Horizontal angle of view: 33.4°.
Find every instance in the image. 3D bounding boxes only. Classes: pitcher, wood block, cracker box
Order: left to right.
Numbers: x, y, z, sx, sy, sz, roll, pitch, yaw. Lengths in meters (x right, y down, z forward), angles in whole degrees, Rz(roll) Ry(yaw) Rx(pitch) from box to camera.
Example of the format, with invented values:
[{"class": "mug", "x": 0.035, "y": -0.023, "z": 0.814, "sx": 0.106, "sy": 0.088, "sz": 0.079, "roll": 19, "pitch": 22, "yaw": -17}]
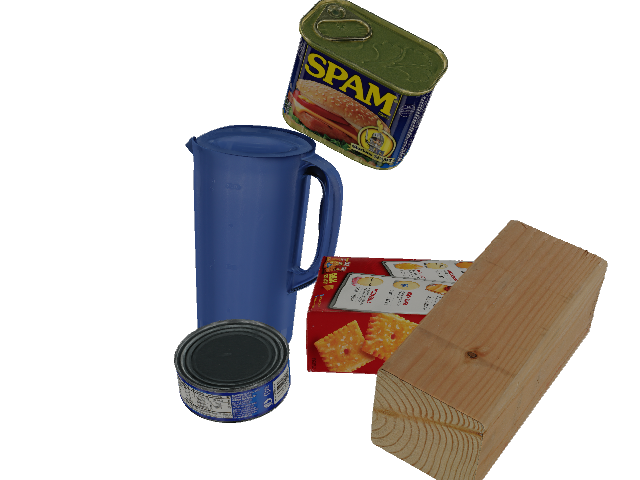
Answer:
[{"class": "pitcher", "x": -0.068, "y": 0.003, "z": 1.168, "sx": 0.144, "sy": 0.243, "sz": 0.149, "roll": -3, "pitch": 21, "yaw": -19}, {"class": "cracker box", "x": 0.099, "y": 0.074, "z": 1.049, "sx": 0.214, "sy": 0.072, "sz": 0.164, "roll": 2, "pitch": 17, "yaw": 5}, {"class": "wood block", "x": 0.134, "y": 0.085, "z": 0.839, "sx": 0.091, "sy": 0.090, "sz": 0.205, "roll": 26, "pitch": 48, "yaw": 25}]

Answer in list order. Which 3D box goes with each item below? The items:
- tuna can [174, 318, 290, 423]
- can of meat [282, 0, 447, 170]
[{"class": "tuna can", "x": -0.065, "y": 0.097, "z": 0.799, "sx": 0.086, "sy": 0.034, "sz": 0.086, "roll": -2, "pitch": 32, "yaw": 1}, {"class": "can of meat", "x": 0.027, "y": -0.107, "z": 0.749, "sx": 0.102, "sy": 0.084, "sz": 0.057, "roll": 29, "pitch": 50, "yaw": 9}]
